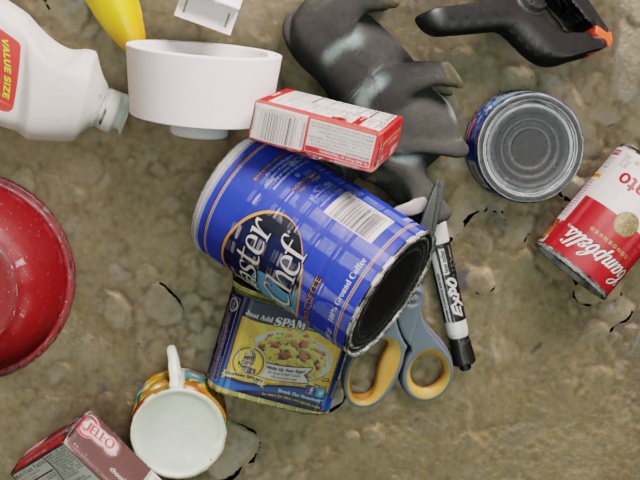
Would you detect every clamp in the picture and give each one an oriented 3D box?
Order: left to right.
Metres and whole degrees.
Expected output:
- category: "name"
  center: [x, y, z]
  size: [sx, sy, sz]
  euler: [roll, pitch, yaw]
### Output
- category: "clamp"
  center: [0.142, -0.185, 0.775]
  size: [0.171, 0.039, 0.120]
  euler: [13, 78, -32]

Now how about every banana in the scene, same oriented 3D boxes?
- category: "banana"
  center: [-0.198, -0.210, 0.753]
  size: [0.197, 0.037, 0.070]
  euler: [30, 112, -9]

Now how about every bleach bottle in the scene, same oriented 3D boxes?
- category: "bleach bottle"
  center: [-0.249, -0.142, 0.744]
  size: [0.250, 0.068, 0.102]
  euler: [22, 98, -11]

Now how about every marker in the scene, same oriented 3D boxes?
- category: "marker"
  center: [0.102, 0.045, 0.834]
  size: [0.020, 0.020, 0.121]
  euler: [-14, 100, -4]

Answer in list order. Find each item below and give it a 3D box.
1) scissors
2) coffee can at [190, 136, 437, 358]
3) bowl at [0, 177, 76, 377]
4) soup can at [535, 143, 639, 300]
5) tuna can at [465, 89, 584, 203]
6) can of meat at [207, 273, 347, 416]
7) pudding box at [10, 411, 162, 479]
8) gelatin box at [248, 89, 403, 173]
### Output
- category: "scissors"
  center: [0.082, 0.052, 0.804]
  size: [0.096, 0.016, 0.202]
  euler: [18, 117, -19]
- category: "coffee can"
  center: [-0.005, 0.001, 0.745]
  size: [0.140, 0.102, 0.103]
  euler: [34, 95, 19]
- category: "bowl"
  center: [-0.262, 0.032, 0.774]
  size: [0.162, 0.055, 0.162]
  euler: [-1, 99, -6]
- category: "soup can"
  center: [0.223, -0.014, 0.813]
  size: [0.068, 0.068, 0.102]
  euler: [39, 92, -11]
- category: "tuna can"
  center: [0.156, -0.071, 0.813]
  size: [0.086, 0.034, 0.086]
  euler: [-1, 99, -6]
- category: "can of meat"
  center: [-0.028, 0.079, 0.807]
  size: [0.102, 0.057, 0.084]
  euler: [15, 99, -9]
- category: "pudding box"
  center: [-0.164, 0.188, 0.796]
  size: [0.113, 0.039, 0.090]
  euler: [49, 133, -10]
- category: "gelatin box"
  center: [0.005, -0.074, 0.716]
  size: [0.089, 0.073, 0.030]
  euler: [16, 108, 10]
